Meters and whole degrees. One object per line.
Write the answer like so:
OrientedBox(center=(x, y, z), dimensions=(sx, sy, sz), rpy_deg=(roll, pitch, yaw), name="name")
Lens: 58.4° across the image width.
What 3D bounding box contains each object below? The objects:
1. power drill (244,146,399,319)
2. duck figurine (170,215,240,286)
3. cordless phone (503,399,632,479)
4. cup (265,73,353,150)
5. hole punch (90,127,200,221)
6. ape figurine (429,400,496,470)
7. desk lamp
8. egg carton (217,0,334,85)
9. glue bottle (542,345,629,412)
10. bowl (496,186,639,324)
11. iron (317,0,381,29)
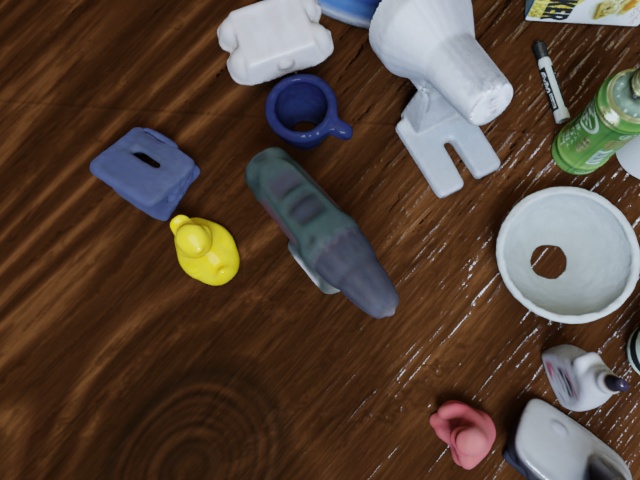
OrientedBox(center=(0.006, 0.002, 0.663), dimensions=(0.075, 0.208, 0.229), rpy_deg=(-40, 79, -5), name="power drill")
OrientedBox(center=(-0.152, 0.009, 0.733), dimensions=(0.077, 0.086, 0.104), rpy_deg=(-41, 79, -5), name="duck figurine")
OrientedBox(center=(0.284, 0.247, 0.611), dimensions=(0.147, 0.185, 0.094), rpy_deg=(33, 83, 9), name="cordless phone")
OrientedBox(center=(-0.009, -0.152, 0.752), dimensions=(0.117, 0.095, 0.092), rpy_deg=(27, 82, 8), name="cup")
OrientedBox(center=(-0.229, -0.095, 0.755), dimensions=(0.108, 0.091, 0.101), rpy_deg=(31, 82, 9), name="hole punch")
OrientedBox(center=(0.171, 0.229, 0.668), dimensions=(0.076, 0.092, 0.078), rpy_deg=(0, 79, 3), name="ape figurine")
OrientedBox(center=(0.151, -0.184, 0.689), dimensions=(0.118, 0.213, 0.203), rpy_deg=(-29, 79, -3), name="desk lamp")
OrientedBox(center=(-0.062, -0.276, 0.792), dimensions=(0.150, 0.069, 0.107), rpy_deg=(-20, 78, -1), name="egg carton")
OrientedBox(center=(0.297, 0.155, 0.635), dimensions=(0.037, 0.173, 0.078), rpy_deg=(-22, 78, -1), name="glue bottle")
OrientedBox(center=(0.297, 0.022, 0.711), dimensions=(0.167, 0.075, 0.167), rpy_deg=(-1, 79, 3), name="bowl")
OrientedBox(center=(0.039, -0.384, 0.771), dimensions=(0.258, 0.141, 0.119), rpy_deg=(32, 82, 9), name="iron")
